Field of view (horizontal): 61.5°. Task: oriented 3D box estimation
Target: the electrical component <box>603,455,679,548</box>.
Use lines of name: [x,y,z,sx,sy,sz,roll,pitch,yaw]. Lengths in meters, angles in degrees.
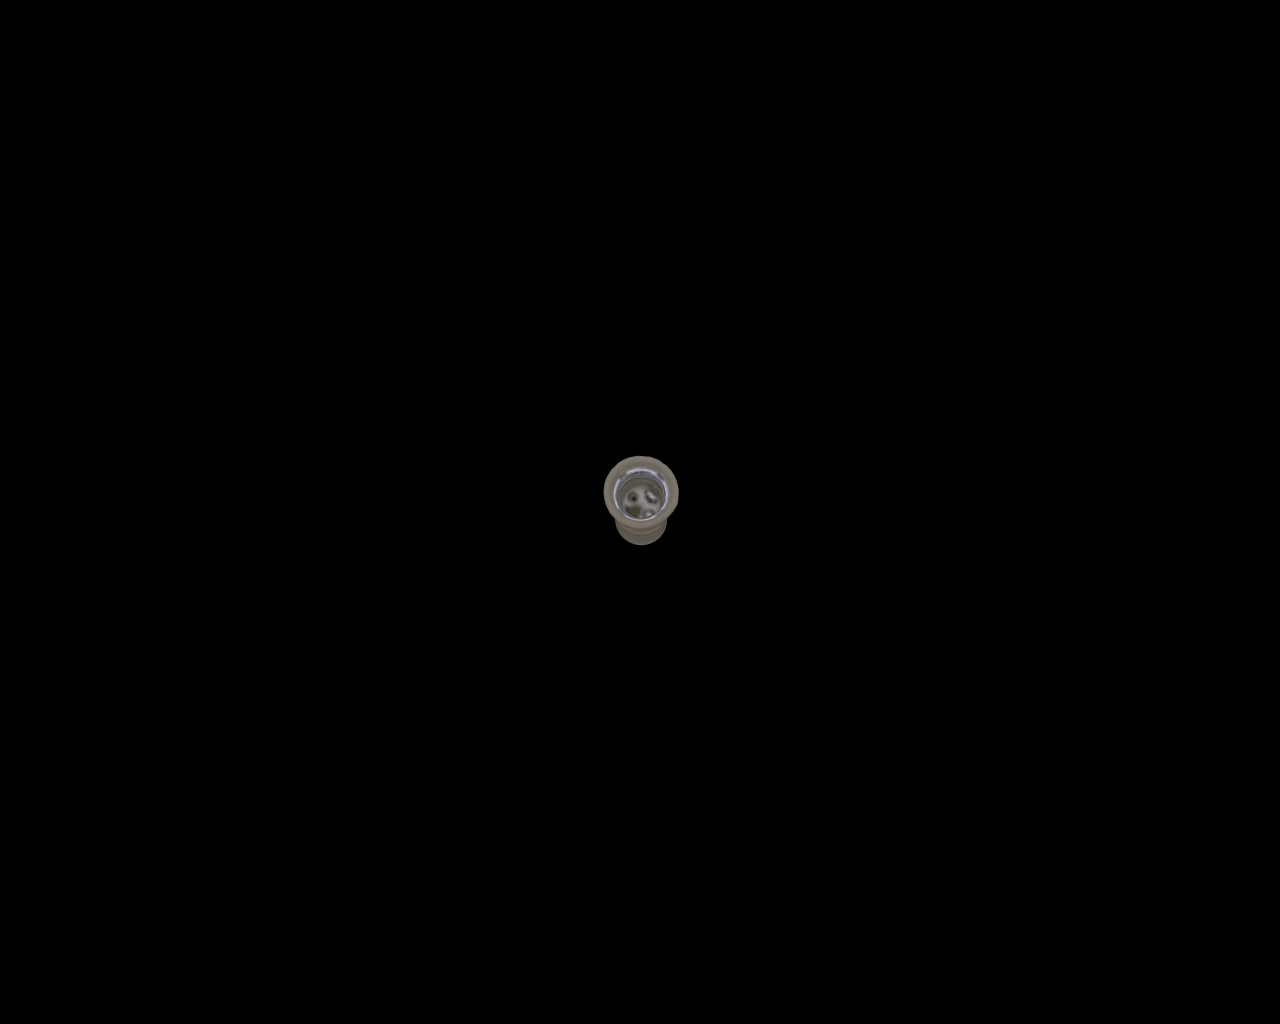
electrical component: [0.001,-0.003,0.650,0.044,0.044,0.065,0,-18,0]
